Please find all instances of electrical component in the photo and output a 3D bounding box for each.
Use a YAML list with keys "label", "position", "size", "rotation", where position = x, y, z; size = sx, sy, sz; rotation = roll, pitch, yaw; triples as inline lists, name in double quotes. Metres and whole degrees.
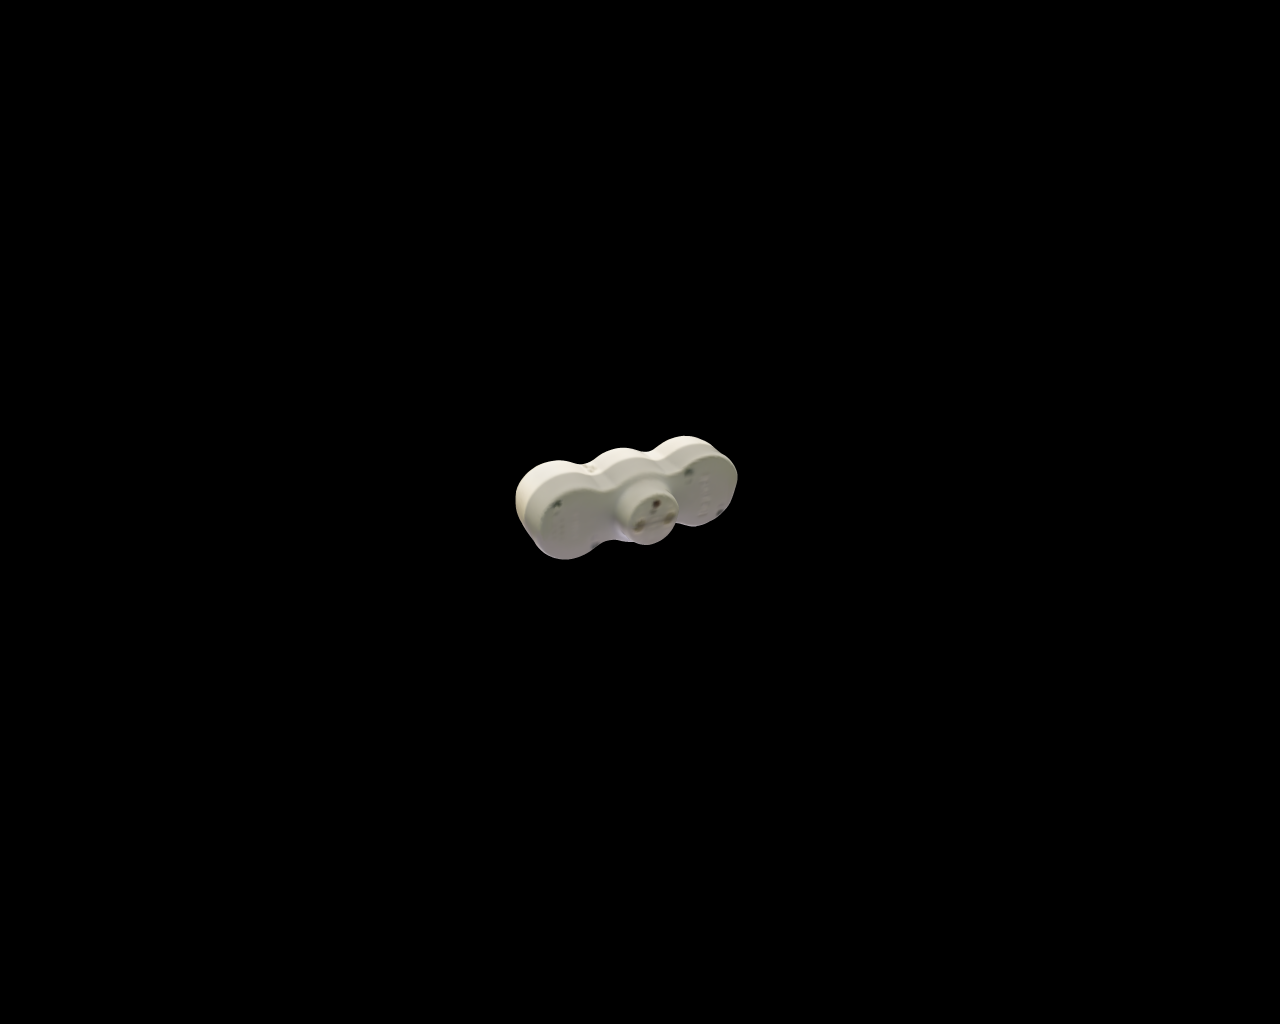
- label: "electrical component"
  position: [0.001, -0.003, 0.650]
  size: [0.138, 0.052, 0.074]
  rotation: [-13, 32, -22]
